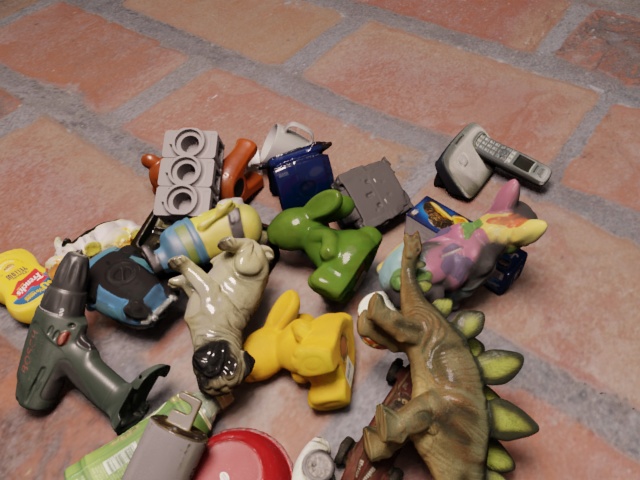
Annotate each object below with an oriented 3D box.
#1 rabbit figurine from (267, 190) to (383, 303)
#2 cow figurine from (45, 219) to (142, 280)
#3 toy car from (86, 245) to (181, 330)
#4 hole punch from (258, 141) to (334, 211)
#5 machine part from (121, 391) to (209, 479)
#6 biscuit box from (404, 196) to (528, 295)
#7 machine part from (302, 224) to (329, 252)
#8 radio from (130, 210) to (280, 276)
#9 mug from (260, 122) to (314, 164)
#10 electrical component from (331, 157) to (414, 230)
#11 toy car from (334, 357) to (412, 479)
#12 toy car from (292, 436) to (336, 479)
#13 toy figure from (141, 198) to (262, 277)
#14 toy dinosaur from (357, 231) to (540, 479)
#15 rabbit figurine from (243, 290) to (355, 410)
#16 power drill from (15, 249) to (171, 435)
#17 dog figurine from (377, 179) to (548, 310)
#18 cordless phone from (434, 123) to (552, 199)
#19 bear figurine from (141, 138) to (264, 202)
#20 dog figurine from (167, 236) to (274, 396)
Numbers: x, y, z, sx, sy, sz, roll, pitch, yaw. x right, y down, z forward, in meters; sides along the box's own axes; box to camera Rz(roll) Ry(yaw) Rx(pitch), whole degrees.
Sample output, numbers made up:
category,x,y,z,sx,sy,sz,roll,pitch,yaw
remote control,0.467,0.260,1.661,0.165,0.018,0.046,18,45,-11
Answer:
category,x,y,z,sx,sy,sz,roll,pitch,yaw
rabbit figurine,-0.002,-0.003,0.834,0.170,0.121,0.159,30,95,16
cow figurine,-0.391,0.012,0.918,0.167,0.068,0.098,-22,38,-36
toy car,-0.295,0.087,0.842,0.162,0.102,0.109,25,51,16
hole punch,-0.032,-0.105,0.982,0.142,0.115,0.092,-18,59,-11
machine part,-0.200,0.300,0.632,0.079,0.079,0.243,21,79,20
biscuit box,0.238,0.006,0.897,0.203,0.059,0.063,35,60,28
machine part,0.014,0.003,0.933,0.139,0.039,0.084,27,49,26
radio,-0.196,0.019,0.911,0.230,0.073,0.131,14,52,16
mug,-0.047,-0.176,1.039,0.107,0.109,0.081,22,38,-23
electrical component,0.083,-0.071,0.949,0.134,0.058,0.115,-26,80,-18
toy car,0.098,0.243,0.714,0.089,0.053,0.202,29,56,22
toy car,-0.019,0.333,0.630,0.056,0.073,0.202,7,51,9
toy figure,-0.175,0.001,0.815,0.180,0.089,0.082,-30,19,-17
toy dinosaur,0.154,0.211,0.646,0.199,0.105,0.471,0,71,-8
rabbit figurine,-0.042,0.151,0.767,0.173,0.121,0.162,-13,45,18
power drill,-0.317,0.155,0.746,0.207,0.086,0.232,28,95,7
dog figurine,0.209,0.011,0.768,0.191,0.219,0.108,-3,57,-40
cordless phone,0.317,-0.124,0.989,0.184,0.088,0.146,29,57,21
bear figurine,-0.223,-0.125,1.012,0.196,0.120,0.132,15,49,23
dog figurine,-0.114,0.105,0.752,0.172,0.121,0.190,-24,72,-13
